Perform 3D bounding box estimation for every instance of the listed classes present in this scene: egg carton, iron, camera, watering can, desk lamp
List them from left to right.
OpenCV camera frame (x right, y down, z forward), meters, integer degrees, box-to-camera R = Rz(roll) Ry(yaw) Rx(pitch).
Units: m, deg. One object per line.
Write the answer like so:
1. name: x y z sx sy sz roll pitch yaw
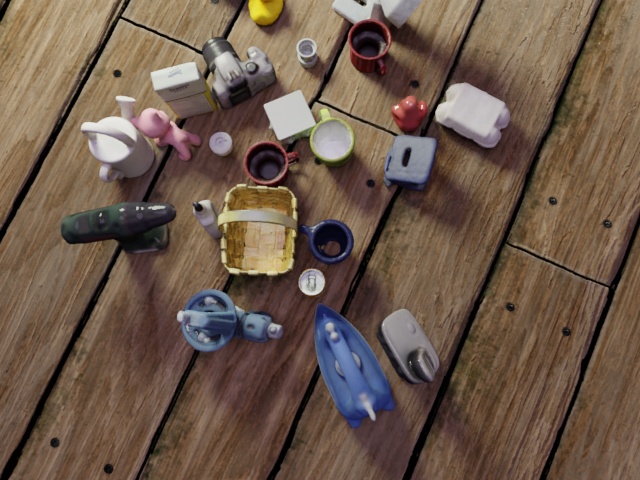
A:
1. watering can: -0.418 -0.208 1.171 0.101 0.194 0.173 -7 81 0
2. camera: -0.187 -0.382 1.241 0.143 0.101 0.137 -30 82 -4
3. iron: 0.051 0.238 1.124 0.118 0.141 0.258 -27 82 -3
4. desk lamp: 0.129 -0.519 1.201 0.203 0.213 0.118 35 84 6
5. egg carton: 0.329 -0.269 1.233 0.150 0.069 0.107 29 83 5

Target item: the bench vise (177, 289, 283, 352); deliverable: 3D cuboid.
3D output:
1. bench vise: -0.181 0.149 1.101 0.207 0.220 0.121 -9 81 0

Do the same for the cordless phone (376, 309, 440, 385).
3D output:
1. cordless phone: 0.177 0.208 1.104 0.094 0.185 0.147 -33 82 -4

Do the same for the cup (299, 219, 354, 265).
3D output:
1. cup: 0.011 0.004 1.183 0.117 0.095 0.092 24 83 4

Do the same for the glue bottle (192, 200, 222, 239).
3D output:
1. glue bottle: -0.230 -0.052 1.156 0.037 0.173 0.078 -28 82 -3

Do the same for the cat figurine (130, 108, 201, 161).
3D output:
1. cat figurine: -0.328 -0.233 1.212 0.127 0.118 0.067 27 83 5

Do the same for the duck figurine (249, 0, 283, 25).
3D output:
1. duck figurine: -0.124 -0.541 1.272 0.077 0.086 0.105 12 82 3

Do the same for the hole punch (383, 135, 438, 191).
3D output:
1. hole punch: 0.189 -0.164 1.208 0.101 0.091 0.109 15 82 3

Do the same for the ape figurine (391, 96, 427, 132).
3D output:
1. ape figurine: 0.192 -0.278 1.225 0.077 0.092 0.076 12 82 3

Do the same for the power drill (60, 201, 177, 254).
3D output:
1. power drill: -0.375 -0.027 1.136 0.229 0.208 0.075 -8 81 0
